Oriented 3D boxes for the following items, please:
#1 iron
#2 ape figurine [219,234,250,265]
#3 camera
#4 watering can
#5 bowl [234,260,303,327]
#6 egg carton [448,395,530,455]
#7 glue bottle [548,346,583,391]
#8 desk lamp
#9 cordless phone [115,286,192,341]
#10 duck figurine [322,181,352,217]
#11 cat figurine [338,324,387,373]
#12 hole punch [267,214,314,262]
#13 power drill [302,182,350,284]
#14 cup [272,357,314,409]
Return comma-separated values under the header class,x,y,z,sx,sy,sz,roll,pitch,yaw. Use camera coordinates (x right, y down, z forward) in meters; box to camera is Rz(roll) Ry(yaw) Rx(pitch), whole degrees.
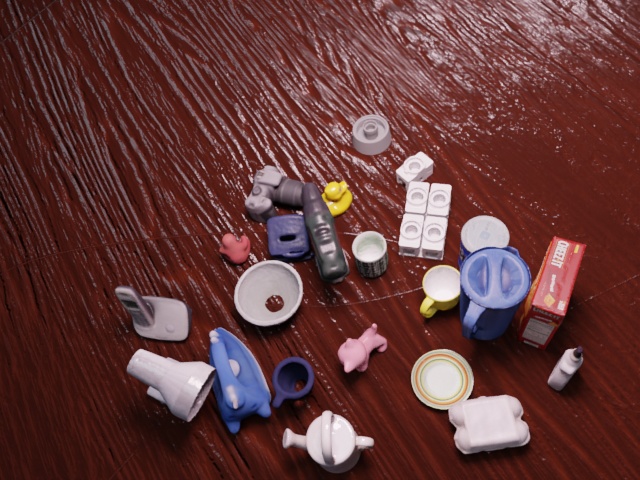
class,x,y,z,sx,sy,sz,roll,pitch,yaw
iron,-0.204,0.285,1.271,0.118,0.142,0.258,-26,60,-4
ape figurine,-0.219,0.015,1.449,0.077,0.092,0.076,-11,60,5
camera,-0.109,-0.121,1.500,0.136,0.101,0.143,14,65,17
watering can,0.015,0.402,1.137,0.173,0.194,0.100,-21,60,-2
bowl,-0.117,0.138,1.374,0.167,0.075,0.167,-4,61,8
egg carton,0.342,0.374,1.166,0.150,0.069,0.107,-11,60,4
glue bottle,0.501,0.247,1.148,0.037,0.173,0.078,31,71,24
desk lamp,-0.311,0.310,1.234,0.202,0.214,0.118,19,66,19
cordless phone,-0.390,0.165,1.344,0.147,0.185,0.094,2,62,11
duck figurine,0.032,-0.112,1.478,0.104,0.086,0.077,-33,61,-9
cat figurine,0.087,0.237,1.259,0.067,0.118,0.128,37,73,25
hole punch,-0.075,-0.003,1.435,0.108,0.091,0.101,-6,61,7
power drill,0.012,0.005,1.347,0.075,0.209,0.229,-19,60,0
cup,-0.058,0.324,1.250,0.091,0.095,0.118,26,69,22
